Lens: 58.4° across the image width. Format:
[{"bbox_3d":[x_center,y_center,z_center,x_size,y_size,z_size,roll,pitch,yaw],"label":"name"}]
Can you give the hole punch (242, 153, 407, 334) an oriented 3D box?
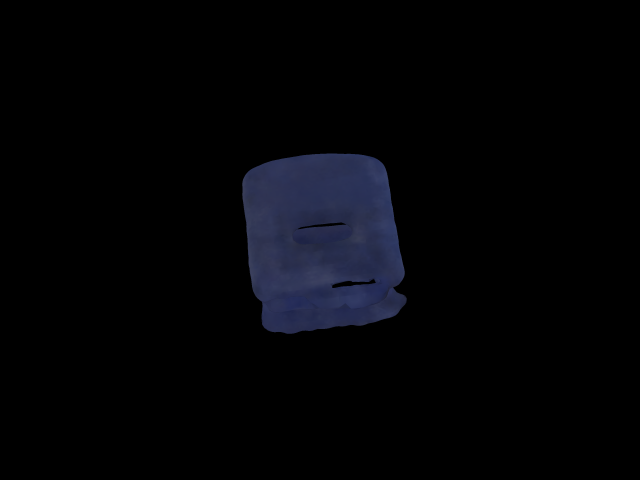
[{"bbox_3d":[0.004,0.001,0.400,0.108,0.091,0.101,-7,47,-6],"label":"hole punch"}]
